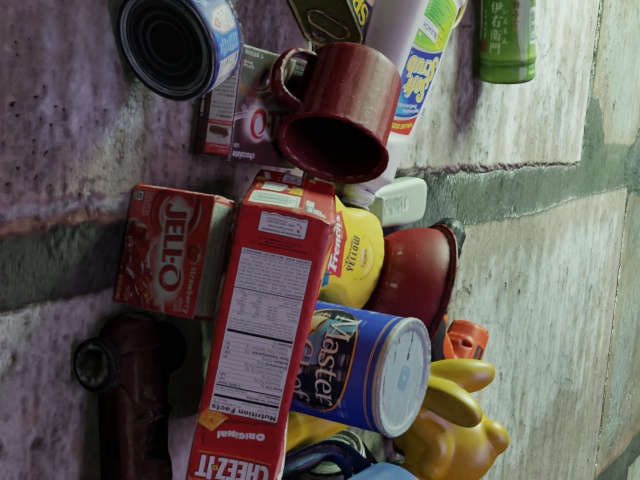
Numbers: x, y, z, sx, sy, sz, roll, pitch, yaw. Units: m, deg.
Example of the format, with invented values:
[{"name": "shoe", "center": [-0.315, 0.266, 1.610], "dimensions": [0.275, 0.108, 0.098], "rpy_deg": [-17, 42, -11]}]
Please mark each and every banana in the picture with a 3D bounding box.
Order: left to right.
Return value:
[{"name": "banana", "center": [-0.016, 0.170, 0.986], "dimensions": [0.197, 0.070, 0.037], "rpy_deg": [-12, 66, -50]}]

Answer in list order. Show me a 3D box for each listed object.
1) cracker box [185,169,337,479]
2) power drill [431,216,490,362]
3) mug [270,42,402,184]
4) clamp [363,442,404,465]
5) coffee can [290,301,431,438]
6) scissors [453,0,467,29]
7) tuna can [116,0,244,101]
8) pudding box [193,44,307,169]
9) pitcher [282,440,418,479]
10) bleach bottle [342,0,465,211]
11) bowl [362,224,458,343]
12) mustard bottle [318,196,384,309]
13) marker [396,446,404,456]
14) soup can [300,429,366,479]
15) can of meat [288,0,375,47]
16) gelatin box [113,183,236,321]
[{"name": "cracker box", "center": [-0.041, 0.065, 0.803], "dimensions": [0.164, 0.072, 0.214], "rpy_deg": [-85, -173, -78]}, {"name": "power drill", "center": [0.144, 0.089, 1.254], "dimensions": [0.184, 0.057, 0.187], "rpy_deg": [-63, 144, -22]}, {"name": "mug", "center": [0.010, -0.110, 0.856], "dimensions": [0.117, 0.093, 0.081], "rpy_deg": [31, 58, -24]}, {"name": "clamp", "center": [0.070, 0.289, 1.200], "dimensions": [0.209, 0.036, 0.164], "rpy_deg": [-6, 101, -60]}, {"name": "coffee can", "center": [0.013, 0.107, 0.934], "dimensions": [0.102, 0.140, 0.103], "rpy_deg": [-26, 120, -56]}, {"name": "scissors", "center": [0.114, -0.236, 1.145], "dimensions": [0.201, 0.016, 0.096], "rpy_deg": [-51, 138, -42]}, {"name": "tuna can", "center": [-0.096, -0.138, 0.725], "dimensions": [0.033, 0.086, 0.086], "rpy_deg": [-44, 135, -45]}, {"name": "pudding box", "center": [-0.053, -0.106, 0.859], "dimensions": [0.113, 0.039, 0.090], "rpy_deg": [0, 98, -61]}, {"name": "pitcher", "center": [-0.018, 0.281, 0.906], "dimensions": [0.242, 0.149, 0.145], "rpy_deg": [-15, 113, -36]}, {"name": "bleach bottle", "center": [0.073, -0.149, 1.051], "dimensions": [0.102, 0.068, 0.251], "rpy_deg": [29, 75, -59]}, {"name": "bowl", "center": [0.071, 0.050, 1.059], "dimensions": [0.055, 0.162, 0.162], "rpy_deg": [22, 75, -18]}, {"name": "mustard bottle", "center": [-0.006, 0.001, 0.956], "dimensions": [0.191, 0.058, 0.096], "rpy_deg": [27, 75, -59]}, {"name": "marker", "center": [0.092, 0.201, 1.230], "dimensions": [0.020, 0.020, 0.121], "rpy_deg": [-46, 136, -46]}, {"name": "soup can", "center": [0.017, 0.246, 1.060], "dimensions": [0.068, 0.069, 0.102], "rpy_deg": [-47, 136, -45]}, {"name": "can of meat", "center": [0.014, -0.231, 0.926], "dimensions": [0.084, 0.058, 0.102], "rpy_deg": [-68, 149, -28]}, {"name": "gelatin box", "center": [-0.105, 0.008, 0.764], "dimensions": [0.030, 0.073, 0.089], "rpy_deg": [13, 87, -61]}]
